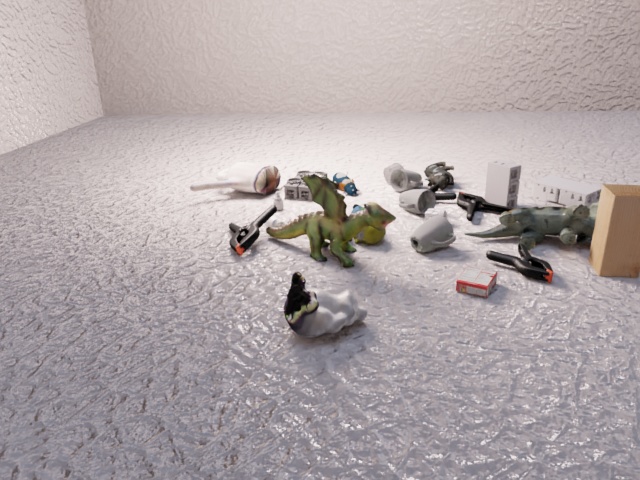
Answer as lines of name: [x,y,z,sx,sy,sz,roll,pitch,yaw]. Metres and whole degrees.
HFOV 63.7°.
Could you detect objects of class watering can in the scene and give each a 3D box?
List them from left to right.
watering can: [-0.286,-0.217,1.869,0.225,0.102,0.353,11,26,26]

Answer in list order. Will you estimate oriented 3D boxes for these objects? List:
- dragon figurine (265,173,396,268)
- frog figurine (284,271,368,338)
dragon figurine: [0.004,-0.068,1.359,0.412,0.238,0.124,14,32,28]
frog figurine: [0.010,0.148,1.061,0.158,0.123,0.138,27,-4,-34]
